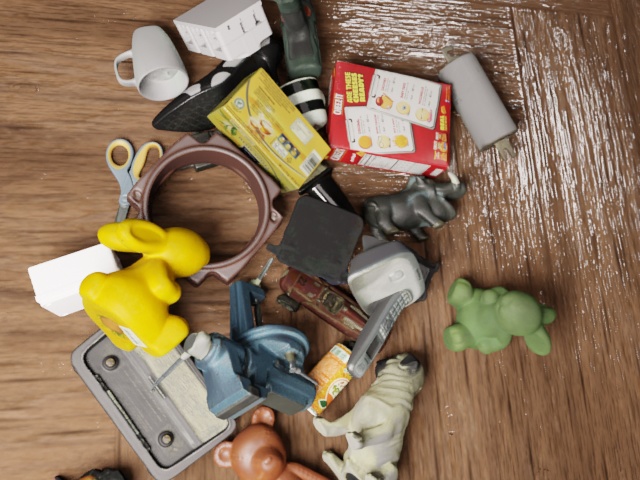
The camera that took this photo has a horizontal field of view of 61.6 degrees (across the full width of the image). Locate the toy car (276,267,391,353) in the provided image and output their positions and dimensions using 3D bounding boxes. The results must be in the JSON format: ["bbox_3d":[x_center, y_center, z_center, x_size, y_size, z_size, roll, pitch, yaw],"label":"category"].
[{"bbox_3d":[0.026,0.108,0.859,0.202,0.053,0.089,35,68,-1],"label":"toy car"}]

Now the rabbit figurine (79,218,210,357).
[{"bbox_3d":[-0.222,0.043,0.702,0.173,0.122,0.162,-49,116,-33],"label":"rabbit figurine"}]

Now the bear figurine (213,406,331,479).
[{"bbox_3d":[-0.049,0.339,0.748,0.120,0.132,0.195,-34,92,-26],"label":"bear figurine"}]

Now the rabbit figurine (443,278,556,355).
[{"bbox_3d":[0.294,0.131,0.851,0.159,0.170,0.121,19,74,-7],"label":"rabbit figurine"}]

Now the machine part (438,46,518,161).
[{"bbox_3d":[0.290,-0.253,0.993,0.079,0.079,0.243,-26,84,-17],"label":"machine part"}]

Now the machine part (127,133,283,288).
[{"bbox_3d":[-0.173,-0.045,0.820,0.201,0.087,0.201,42,75,-6],"label":"machine part"}]

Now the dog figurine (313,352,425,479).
[{"bbox_3d":[0.105,0.284,0.820,0.190,0.121,0.172,-29,120,-35],"label":"dog figurine"}]

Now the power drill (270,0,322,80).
[{"bbox_3d":[-0.050,-0.393,0.884,0.086,0.207,0.232,-8,75,0],"label":"power drill"}]

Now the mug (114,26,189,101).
[{"bbox_3d":[-0.280,-0.290,0.878,0.110,0.080,0.107,-16,69,-9],"label":"mug"}]

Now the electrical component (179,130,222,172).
[{"bbox_3d":[-0.196,-0.148,0.886,0.094,0.021,0.063,-21,82,-16],"label":"electrical component"}]

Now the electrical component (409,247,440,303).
[{"bbox_3d":[0.132,0.047,0.900,0.119,0.048,0.075,32,71,-5],"label":"electrical component"}]

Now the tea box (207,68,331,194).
[{"bbox_3d":[-0.077,-0.165,0.836,0.169,0.068,0.098,48,65,-21],"label":"tea box"}]

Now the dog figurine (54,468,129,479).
[{"bbox_3d":[-0.302,0.409,0.687,0.191,0.108,0.219,-40,83,-15],"label":"dog figurine"}]

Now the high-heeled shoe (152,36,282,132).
[{"bbox_3d":[-0.176,-0.274,0.903,0.249,0.086,0.145,-20,59,-7],"label":"high-heeled shoe"}]

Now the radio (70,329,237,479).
[{"bbox_3d":[-0.236,0.212,0.762,0.131,0.073,0.229,-36,85,-19],"label":"radio"}]

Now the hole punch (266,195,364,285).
[{"bbox_3d":[-0.002,-0.003,0.836,0.142,0.092,0.115,22,94,-6],"label":"hole punch"}]

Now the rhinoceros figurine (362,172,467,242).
[{"bbox_3d":[0.165,-0.057,0.924,0.190,0.073,0.112,-16,70,-14],"label":"rhinoceros figurine"}]

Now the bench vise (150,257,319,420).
[{"bbox_3d":[-0.102,0.140,0.756,0.223,0.129,0.241,25,34,-31],"label":"bench vise"}]

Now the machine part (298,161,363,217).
[{"bbox_3d":[0.013,-0.078,0.909,0.139,0.039,0.084,46,63,3],"label":"machine part"}]

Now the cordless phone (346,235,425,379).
[{"bbox_3d":[0.073,0.100,0.780,0.089,0.146,0.184,18,66,30],"label":"cordless phone"}]
